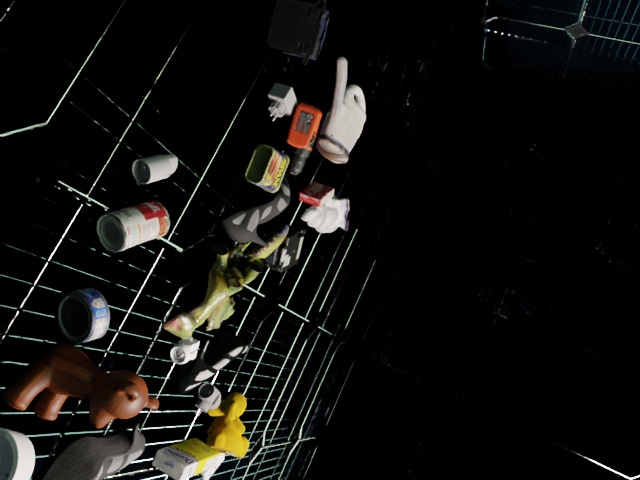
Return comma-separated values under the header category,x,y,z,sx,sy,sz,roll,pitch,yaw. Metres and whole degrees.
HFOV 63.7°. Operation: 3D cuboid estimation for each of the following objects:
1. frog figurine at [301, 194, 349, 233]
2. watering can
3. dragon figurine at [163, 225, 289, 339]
category,x,y,z,sx,sy,sz,roll,pitch,yaw
frog figurine,0.005,-0.082,1.632,0.160,0.125,0.134,-8,134,-26
watering can,0.058,-0.349,1.460,0.226,0.104,0.344,-66,160,-7
dragon figurine,-0.217,0.113,1.267,0.416,0.123,0.238,-32,156,-56
